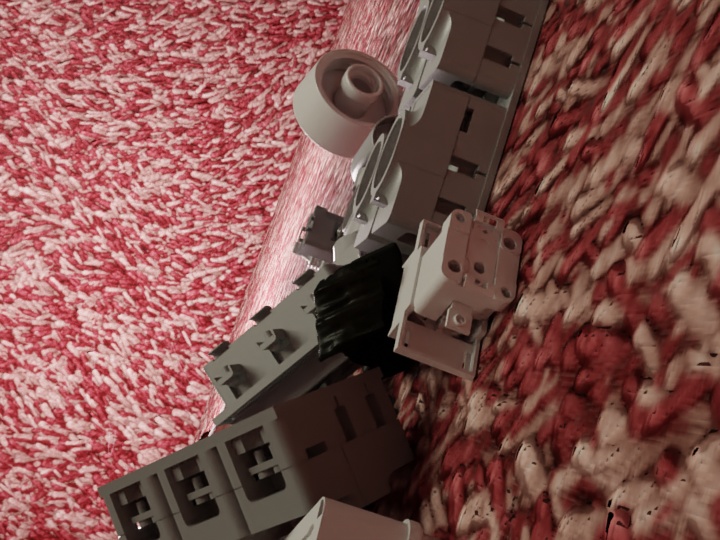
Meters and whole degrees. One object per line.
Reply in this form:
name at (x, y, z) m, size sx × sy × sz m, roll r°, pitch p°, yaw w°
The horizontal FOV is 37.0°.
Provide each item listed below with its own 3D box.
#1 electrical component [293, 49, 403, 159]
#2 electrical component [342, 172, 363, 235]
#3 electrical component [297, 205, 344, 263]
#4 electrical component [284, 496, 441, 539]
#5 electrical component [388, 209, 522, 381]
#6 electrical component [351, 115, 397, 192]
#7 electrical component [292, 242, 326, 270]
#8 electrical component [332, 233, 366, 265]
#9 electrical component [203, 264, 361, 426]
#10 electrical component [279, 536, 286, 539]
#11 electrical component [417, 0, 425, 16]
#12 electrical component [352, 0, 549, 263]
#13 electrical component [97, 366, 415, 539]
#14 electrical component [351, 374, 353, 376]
electrical component at (-0.007, -0.173, 1.085) m, size 0.060 × 0.108 × 0.108 m, roll -50°, pitch 21°, yaw 51°
electrical component at (0.020, -0.054, 0.834) m, size 0.077 × 0.044 × 0.079 m, roll -79°, pitch 12°, yaw -45°
electrical component at (-0.021, -0.027, 0.971) m, size 0.081 × 0.064 × 0.042 m, roll 133°, pitch 154°, yaw -69°
electrical component at (-0.011, 0.161, 0.495) m, size 0.113 × 0.057 × 0.078 m, roll 122°, pitch 165°, yaw -56°
electrical component at (0.048, 0.007, 0.528) m, size 0.063 × 0.042 × 0.081 m, roll 126°, pitch 161°, yaw -51°
electrical component at (0.017, -0.081, 0.916) m, size 0.077 × 0.044 × 0.079 m, roll 133°, pitch 155°, yaw -70°
electrical component at (-0.035, -0.011, 1.028) m, size 0.035 × 0.061 × 0.035 m, roll -160°, pitch 90°, yaw -82°
electrical component at (0.000, 0.000, 0.780) m, size 0.077 × 0.044 × 0.079 m, roll -50°, pitch 33°, yaw 44°
electrical component at (-0.042, 0.053, 0.719) m, size 0.121 × 0.063 × 0.079 m, roll -40°, pitch -16°, yaw 19°
electrical component at (-0.049, 0.172, 0.735) m, size 0.089 × 0.050 × 0.055 m, roll -90°, pitch 22°, yaw -67°
electrical component at (0.080, -0.220, 0.824) m, size 0.076 × 0.047 × 0.065 m, roll 119°, pitch 167°, yaw -47°
electrical component at (0.053, -0.100, 0.673) m, size 0.105 × 0.060 × 0.186 m, roll 146°, pitch 143°, yaw -76°
electrical component at (-0.056, 0.114, 0.583) m, size 0.150 × 0.061 × 0.089 m, roll -28°, pitch -9°, yaw 37°
electrical component at (-0.027, 0.102, 0.775) m, size 0.045 × 0.045 × 0.055 m, roll 122°, pitch 165°, yaw -54°
